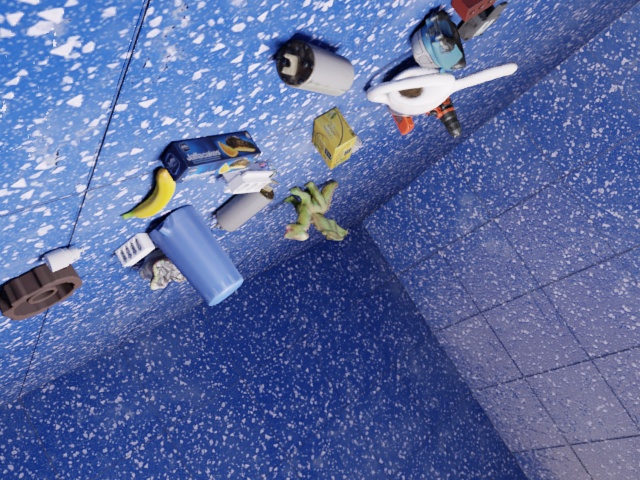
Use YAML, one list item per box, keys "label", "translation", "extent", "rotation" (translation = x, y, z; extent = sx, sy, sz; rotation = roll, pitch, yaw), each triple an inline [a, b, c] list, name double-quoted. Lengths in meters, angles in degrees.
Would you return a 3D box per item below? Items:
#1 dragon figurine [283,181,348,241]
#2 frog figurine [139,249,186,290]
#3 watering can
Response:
- label: "dragon figurine"
  translation: [0.006, -0.093, 1.845]
  extent: [0.414, 0.245, 0.120]
  rotation: [-22, 162, -47]
- label: "frog figurine"
  translation: [-0.467, 0.069, 1.523]
  extent: [0.138, 0.120, 0.161]
  rotation: [-39, -149, -13]
- label: "watering can"
  translation: [0.287, -0.377, 1.276]
  extent: [0.347, 0.104, 0.225]
  rotation: [-7, -176, 5]
